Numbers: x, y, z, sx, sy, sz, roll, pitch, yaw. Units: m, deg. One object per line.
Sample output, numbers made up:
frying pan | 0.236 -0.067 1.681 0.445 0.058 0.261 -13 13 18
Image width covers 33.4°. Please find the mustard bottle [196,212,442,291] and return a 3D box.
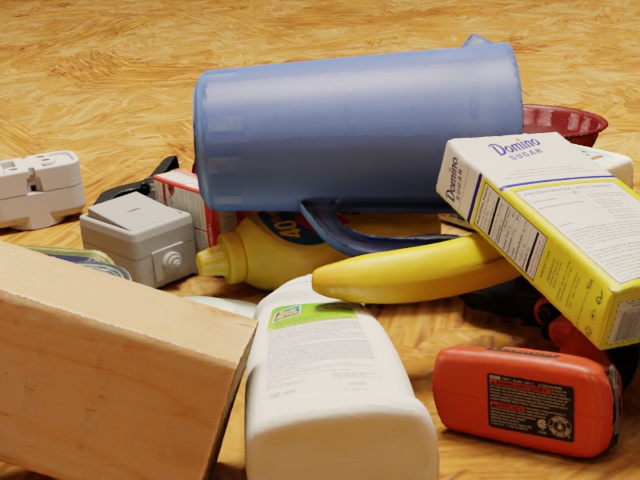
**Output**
mustard bottle | -0.006 0.001 0.859 0.191 0.058 0.096 -12 29 -18

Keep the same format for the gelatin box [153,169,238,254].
gelatin box | -0.104 -0.016 0.904 0.030 0.073 0.089 -19 24 -36

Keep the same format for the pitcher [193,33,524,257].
pitcher | 0.029 -0.070 0.811 0.243 0.145 0.149 -3 25 0

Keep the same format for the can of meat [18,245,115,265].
can of meat | -0.211 0.047 0.783 0.102 0.057 0.083 3 23 20

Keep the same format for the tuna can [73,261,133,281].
tuna can | -0.155 0.044 0.658 0.086 0.034 0.086 -3 21 1

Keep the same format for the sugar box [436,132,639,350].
sugar box | 0.155 -0.006 0.649 0.093 0.048 0.176 -6 32 -26

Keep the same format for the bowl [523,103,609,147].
bowl | 0.202 -0.095 1.064 0.162 0.055 0.162 0 18 0

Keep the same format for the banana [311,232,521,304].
banana | 0.091 0.011 0.698 0.197 0.037 0.070 -18 18 -30

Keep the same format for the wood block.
wood block | -0.147 0.064 0.569 0.206 0.090 0.091 17 9 1

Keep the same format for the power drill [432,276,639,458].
power drill | 0.143 0.059 0.674 0.185 0.057 0.187 5 23 32

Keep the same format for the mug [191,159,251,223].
mug | -0.066 -0.044 0.962 0.117 0.093 0.082 -35 37 -23

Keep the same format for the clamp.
clamp | -0.148 -0.043 1.036 0.120 0.039 0.171 2 25 32

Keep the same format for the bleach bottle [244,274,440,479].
bleach bottle | 0.007 0.076 0.653 0.102 0.068 0.251 -4 18 0
